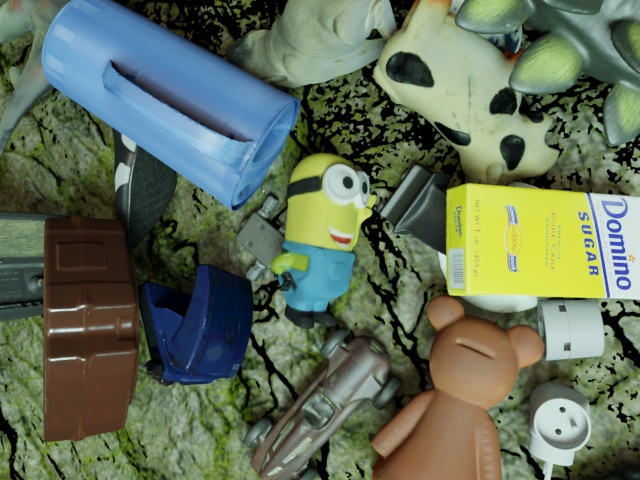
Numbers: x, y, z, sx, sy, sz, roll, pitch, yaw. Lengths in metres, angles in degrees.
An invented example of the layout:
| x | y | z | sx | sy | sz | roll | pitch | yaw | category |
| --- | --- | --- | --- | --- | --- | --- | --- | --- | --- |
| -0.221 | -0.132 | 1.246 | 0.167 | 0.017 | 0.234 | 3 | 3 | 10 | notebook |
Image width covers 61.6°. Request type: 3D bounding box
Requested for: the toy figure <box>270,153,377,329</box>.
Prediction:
| x | y | z | sx | sy | sz | roll | pitch | yaw | category |
| --- | --- | --- | --- | --- | --- | --- | --- | --- | --- |
| -0.003 | -0.002 | 0.565 | 0.089 | 0.082 | 0.180 | 14 | 93 | 21 | toy figure |

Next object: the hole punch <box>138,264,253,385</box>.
| x | y | z | sx | sy | sz | roll | pitch | yaw | category |
| --- | --- | --- | --- | --- | --- | --- | --- | --- | --- |
| -0.122 | 0.091 | 0.577 | 0.092 | 0.142 | 0.116 | -21 | 70 | 10 | hole punch |

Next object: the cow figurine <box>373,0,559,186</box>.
| x | y | z | sx | sy | sz | roll | pitch | yaw | category |
| --- | --- | --- | --- | --- | --- | --- | --- | --- | --- |
| 0.137 | -0.120 | 0.492 | 0.195 | 0.085 | 0.127 | 32 | 108 | -11 | cow figurine |

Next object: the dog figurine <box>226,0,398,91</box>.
| x | y | z | sx | sy | sz | roll | pitch | yaw | category |
| --- | --- | --- | --- | --- | --- | --- | --- | --- | --- |
| -0.024 | -0.212 | 0.545 | 0.191 | 0.172 | 0.121 | -18 | 70 | 10 | dog figurine |

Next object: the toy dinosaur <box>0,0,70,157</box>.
| x | y | z | sx | sy | sz | roll | pitch | yaw | category |
| --- | --- | --- | --- | --- | --- | --- | --- | --- | --- |
| -0.325 | -0.306 | 0.678 | 0.192 | 0.131 | 0.404 | -6 | 85 | 21 | toy dinosaur |

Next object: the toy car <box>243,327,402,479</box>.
| x | y | z | sx | sy | sz | roll | pitch | yaw | category |
| --- | --- | --- | --- | --- | --- | --- | --- | --- | --- |
| -0.003 | 0.184 | 0.567 | 0.089 | 0.053 | 0.202 | 44 | 99 | 14 | toy car |

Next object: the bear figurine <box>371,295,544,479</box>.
| x | y | z | sx | sy | sz | roll | pitch | yaw | category |
| --- | --- | --- | --- | --- | --- | --- | --- | --- | --- |
| 0.124 | 0.162 | 0.504 | 0.120 | 0.131 | 0.196 | 17 | 74 | 18 | bear figurine |

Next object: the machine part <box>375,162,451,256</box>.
| x | y | z | sx | sy | sz | roll | pitch | yaw | category |
| --- | --- | --- | --- | --- | --- | --- | --- | --- | --- |
| 0.121 | -0.020 | 0.532 | 0.084 | 0.039 | 0.139 | -48 | 53 | 6 | machine part |

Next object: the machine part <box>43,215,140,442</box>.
| x | y | z | sx | sy | sz | roll | pitch | yaw | category |
| --- | --- | --- | --- | --- | --- | --- | --- | --- | --- |
| -0.252 | 0.091 | 0.580 | 0.201 | 0.087 | 0.201 | 61 | 139 | 43 | machine part |

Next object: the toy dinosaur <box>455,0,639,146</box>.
| x | y | z | sx | sy | sz | roll | pitch | yaw | category |
| --- | --- | --- | --- | --- | --- | --- | --- | --- | --- |
| 0.210 | -0.202 | 0.421 | 0.471 | 0.105 | 0.198 | 35 | 62 | 6 | toy dinosaur |

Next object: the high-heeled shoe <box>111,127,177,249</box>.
| x | y | z | sx | sy | sz | roll | pitch | yaw | category |
| --- | --- | --- | --- | --- | --- | --- | --- | --- | --- |
| -0.248 | -0.121 | 0.663 | 0.145 | 0.086 | 0.248 | 15 | 87 | 24 | high-heeled shoe |

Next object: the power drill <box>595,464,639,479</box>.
| x | y | z | sx | sy | sz | roll | pitch | yaw | category |
| --- | --- | --- | --- | --- | --- | --- | --- | --- | --- |
| 0.307 | 0.286 | 0.441 | 0.232 | 0.086 | 0.207 | -38 | 67 | 10 | power drill |

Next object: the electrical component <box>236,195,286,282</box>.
| x | y | z | sx | sy | sz | roll | pitch | yaw | category |
| --- | --- | --- | --- | --- | --- | --- | --- | --- | --- |
| -0.065 | -0.001 | 0.617 | 0.063 | 0.021 | 0.094 | 38 | 100 | 18 | electrical component |

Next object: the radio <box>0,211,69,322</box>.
| x | y | z | sx | sy | sz | roll | pitch | yaw | category |
| --- | --- | --- | --- | --- | --- | --- | --- | --- | --- |
| -0.400 | 0.033 | 0.624 | 0.073 | 0.229 | 0.131 | -4 | 89 | 23 | radio |
